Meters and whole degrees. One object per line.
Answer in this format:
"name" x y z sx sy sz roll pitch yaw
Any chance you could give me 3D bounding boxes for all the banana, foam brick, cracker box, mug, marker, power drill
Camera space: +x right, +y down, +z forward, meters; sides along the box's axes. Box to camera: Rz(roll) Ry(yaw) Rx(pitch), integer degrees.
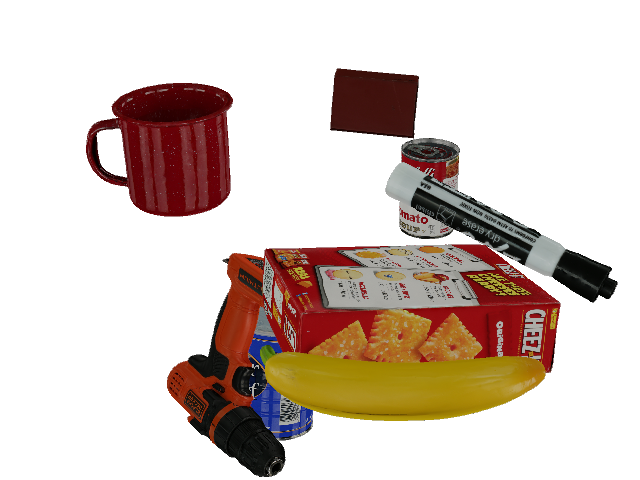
"banana" 0.045 0.090 0.698 0.198 0.037 0.069 4 32 15
"foam brick" 0.049 -0.125 0.972 0.078 0.051 0.053 6 16 4
"cracker box" 0.068 0.060 0.905 0.213 0.072 0.164 -1 17 -13
"mug" -0.125 -0.070 0.839 0.117 0.081 0.093 -4 27 -4
"marker" 0.088 -0.004 0.521 0.121 0.020 0.020 29 10 18
"power drill" -0.072 0.121 1.074 0.057 0.188 0.185 13 15 -46

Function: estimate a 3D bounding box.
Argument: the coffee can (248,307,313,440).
"coffee can" -0.056 0.155 1.288 0.103 0.140 0.103 3 17 -1

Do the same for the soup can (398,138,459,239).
"soup can" 0.127 -0.061 1.255 0.068 0.102 0.068 0 27 0
